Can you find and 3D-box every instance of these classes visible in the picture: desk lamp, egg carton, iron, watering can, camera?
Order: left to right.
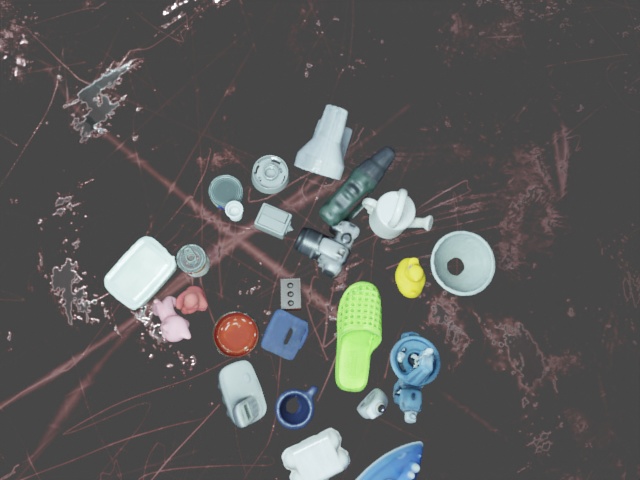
[{"bbox_3d":[-0.009,0.522,1.361,0.150,0.069,0.107,-24,83,-8],"label":"egg carton"},{"bbox_3d":[0.013,0.005,1.439,0.137,0.100,0.143,25,79,0],"label":"camera"},{"bbox_3d":[0.015,-0.234,1.424,0.118,0.213,0.203,17,79,-1],"label":"desk lamp"},{"bbox_3d":[0.165,0.577,1.329,0.118,0.141,0.258,44,80,4],"label":"iron"},{"bbox_3d":[0.193,-0.069,1.420,0.173,0.194,0.101,-1,80,-5],"label":"watering can"}]

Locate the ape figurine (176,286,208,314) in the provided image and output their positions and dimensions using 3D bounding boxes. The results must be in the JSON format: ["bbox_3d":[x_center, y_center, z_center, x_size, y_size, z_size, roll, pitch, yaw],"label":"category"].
[{"bbox_3d":[-0.311,0.148,1.391,0.078,0.092,0.076,23,79,0],"label":"ape figurine"}]

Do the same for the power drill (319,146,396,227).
[{"bbox_3d":[0.086,-0.120,1.413,0.075,0.208,0.230,42,79,4],"label":"power drill"}]

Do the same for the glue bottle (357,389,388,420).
[{"bbox_3d":[0.132,0.391,1.344,0.078,0.173,0.037,-43,85,-10],"label":"glue bottle"}]

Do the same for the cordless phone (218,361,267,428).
[{"bbox_3d":[-0.184,0.357,1.317,0.094,0.185,0.147,-23,82,-8],"label":"cordless phone"}]

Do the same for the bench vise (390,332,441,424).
[{"bbox_3d":[0.236,0.319,1.341,0.121,0.219,0.207,-11,81,-6],"label":"bench vise"}]

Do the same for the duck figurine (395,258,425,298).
[{"bbox_3d":[0.235,0.093,1.450,0.077,0.086,0.104,0,80,-5],"label":"duck figurine"}]

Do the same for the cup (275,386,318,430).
[{"bbox_3d":[-0.053,0.390,1.368,0.118,0.095,0.091,-44,86,-10],"label":"cup"}]

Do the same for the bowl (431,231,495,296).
[{"bbox_3d":[0.357,0.064,1.471,0.167,0.074,0.167,1,80,-5],"label":"bowl"}]

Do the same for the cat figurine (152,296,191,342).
[{"bbox_3d":[-0.357,0.193,1.366,0.067,0.117,0.128,-33,84,-9],"label":"cat figurine"}]

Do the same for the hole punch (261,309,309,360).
[{"bbox_3d":[-0.083,0.230,1.396,0.101,0.091,0.109,24,79,0],"label":"hole punch"}]
